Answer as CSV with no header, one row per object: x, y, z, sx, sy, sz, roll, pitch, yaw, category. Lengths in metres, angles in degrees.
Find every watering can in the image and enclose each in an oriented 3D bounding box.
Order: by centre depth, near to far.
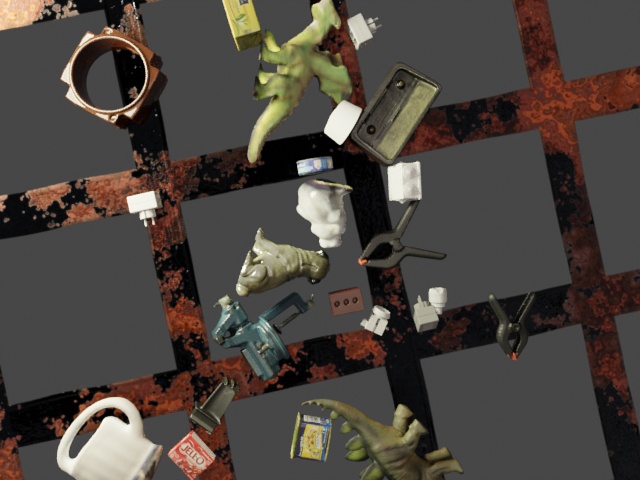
-0.514,0.538,1.194,0.224,0.104,0.348,33,88,-2,watering can

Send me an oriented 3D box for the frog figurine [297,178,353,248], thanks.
0.004,-0.061,1.218,0.138,0.123,0.158,16,100,31,frog figurine

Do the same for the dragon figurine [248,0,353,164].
-0.035,-0.375,1.233,0.243,0.123,0.407,6,98,-10,dragon figurine
